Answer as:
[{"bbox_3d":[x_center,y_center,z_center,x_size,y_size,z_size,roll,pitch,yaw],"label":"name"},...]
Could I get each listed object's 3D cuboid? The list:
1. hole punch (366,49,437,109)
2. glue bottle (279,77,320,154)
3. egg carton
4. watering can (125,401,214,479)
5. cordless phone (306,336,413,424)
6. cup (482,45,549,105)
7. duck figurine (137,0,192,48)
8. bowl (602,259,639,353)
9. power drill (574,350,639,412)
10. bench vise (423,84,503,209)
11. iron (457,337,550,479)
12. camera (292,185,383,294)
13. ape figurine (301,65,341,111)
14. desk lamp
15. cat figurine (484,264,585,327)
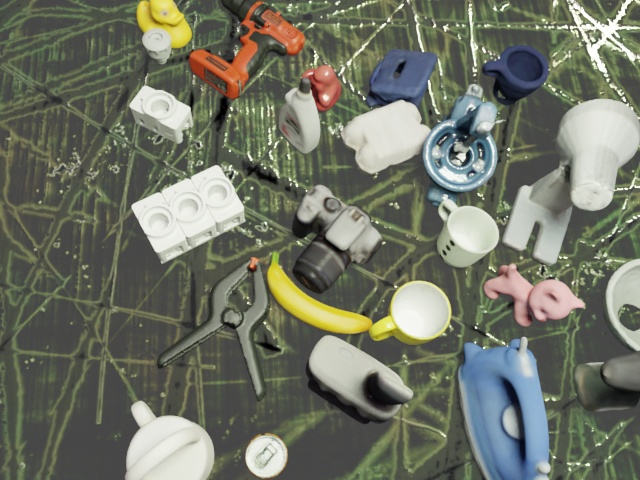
[{"bbox_3d":[0.144,-0.288,1.023,0.101,0.091,0.109,24,69,3],"label":"hole punch"},{"bbox_3d":[-0.031,-0.210,0.928,0.078,0.173,0.037,43,71,10],"label":"glue bottle"},{"bbox_3d":[0.117,-0.177,0.990,0.150,0.069,0.107,-24,74,-15],"label":"egg carton"},{"bbox_3d":[-0.183,0.278,0.717,0.173,0.194,0.101,31,69,5],"label":"watering can"},{"bbox_3d":[0.056,0.184,0.786,0.147,0.185,0.094,28,69,4],"label":"cordless phone"},{"bbox_3d":[0.343,-0.292,1.047,0.118,0.095,0.091,0,70,-7],"label":"cup"},{"bbox_3d":[-0.280,-0.401,1.015,0.104,0.086,0.077,33,69,6],"label":"duck figurine"},{"bbox_3d":[0.526,0.119,0.928,0.167,0.074,0.167,2,69,-6],"label":"bowl"},{"bbox_3d":[0.461,0.198,0.818,0.230,0.208,0.075,-3,70,-8],"label":"power drill"},{"bbox_3d":[0.227,-0.178,0.923,0.121,0.219,0.207,1,70,-6],"label":"bench vise"},{"bbox_3d":[0.282,0.264,0.808,0.119,0.141,0.258,-4,70,-8],"label":"iron"},{"bbox_3d":[0.008,0.003,0.893,0.143,0.101,0.137,38,70,8],"label":"camera"},{"bbox_3d":[0.003,-0.272,0.999,0.076,0.092,0.078,-9,71,-10],"label":"ape figurine"},{"bbox_3d":[0.406,-0.091,0.916,0.118,0.213,0.203,24,69,3],"label":"desk lamp"},{"bbox_3d":[0.337,0.083,0.895,0.127,0.117,0.067,41,70,9],"label":"cat figurine"}]
